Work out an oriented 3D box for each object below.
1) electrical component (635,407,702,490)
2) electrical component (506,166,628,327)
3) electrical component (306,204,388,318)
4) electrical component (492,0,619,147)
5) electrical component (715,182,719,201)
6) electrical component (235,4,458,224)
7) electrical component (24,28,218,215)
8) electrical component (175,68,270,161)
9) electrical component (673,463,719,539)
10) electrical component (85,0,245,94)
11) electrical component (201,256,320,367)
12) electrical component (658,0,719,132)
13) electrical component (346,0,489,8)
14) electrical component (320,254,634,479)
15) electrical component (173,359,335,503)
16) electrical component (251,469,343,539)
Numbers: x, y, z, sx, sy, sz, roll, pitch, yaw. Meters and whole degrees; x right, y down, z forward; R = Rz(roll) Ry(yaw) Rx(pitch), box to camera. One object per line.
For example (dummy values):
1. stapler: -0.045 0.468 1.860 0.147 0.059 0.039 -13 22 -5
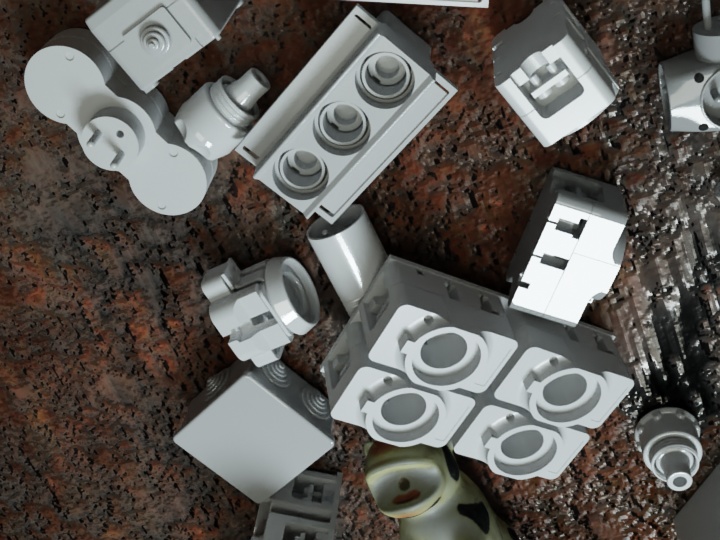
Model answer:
1. electrical component: 0.229 0.134 0.786 0.048 0.062 0.048 2 120 4
2. electrical component: 0.140 -0.014 0.716 0.056 0.050 0.089 17 120 -4
3. electrical component: 0.000 0.000 0.741 0.043 0.043 0.081 -20 116 16
4. electrical component: 0.115 -0.116 0.636 0.050 0.089 0.055 -35 111 22
5. electrical component: 0.261 -0.038 0.696 0.044 0.044 0.065 -36 106 23
6. electrical component: -0.009 -0.099 0.674 0.079 0.063 0.121 37 117 -15
7. electrical component: -0.155 -0.087 0.688 0.052 0.073 0.138 -38 110 23
8. electrical component: -0.085 -0.103 0.690 0.062 0.043 0.043 -38 110 23
9. electrical component: 0.310 0.165 0.771 0.060 0.105 0.186 23 120 -8
10. electrical component: -0.117 -0.154 0.633 0.062 0.096 0.061 -31 113 21
11. electrical component: -0.065 0.024 0.754 0.057 0.058 0.078 -23 115 20
12. electrical component: 0.220 -0.128 0.645 0.077 0.044 0.079 -9 119 11
13. electrical component: 0.016 -0.196 0.615 0.121 0.063 0.078 4 120 3
14. electrical component: 0.081 0.074 0.741 0.186 0.060 0.105 19 121 -22
15. electrical component: -0.077 0.115 0.812 0.100 0.048 0.100 41 116 -17
16. electrical component: -0.064 0.261 0.863 0.060 0.105 0.186 11 120 -1
